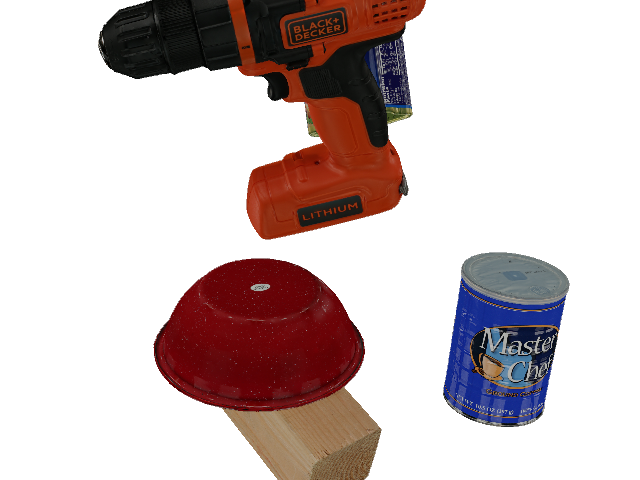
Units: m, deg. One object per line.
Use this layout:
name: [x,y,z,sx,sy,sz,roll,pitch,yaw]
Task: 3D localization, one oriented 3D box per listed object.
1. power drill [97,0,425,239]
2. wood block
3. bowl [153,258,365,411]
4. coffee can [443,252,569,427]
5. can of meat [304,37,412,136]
power drill: [-0.023,-0.083,0.642,0.184,0.057,0.187,-13,-39,-1]
wood block: [-0.037,0.176,1.157,0.090,0.090,0.206,-21,50,-31]
bowl: [-0.046,0.059,0.805,0.162,0.055,0.162,1,28,-1]
coffee can: [0.180,0.096,1.046,0.103,0.140,0.103,4,23,-2]
can of meat: [0.027,-0.136,0.889,0.057,0.084,0.102,-5,-3,-39]
